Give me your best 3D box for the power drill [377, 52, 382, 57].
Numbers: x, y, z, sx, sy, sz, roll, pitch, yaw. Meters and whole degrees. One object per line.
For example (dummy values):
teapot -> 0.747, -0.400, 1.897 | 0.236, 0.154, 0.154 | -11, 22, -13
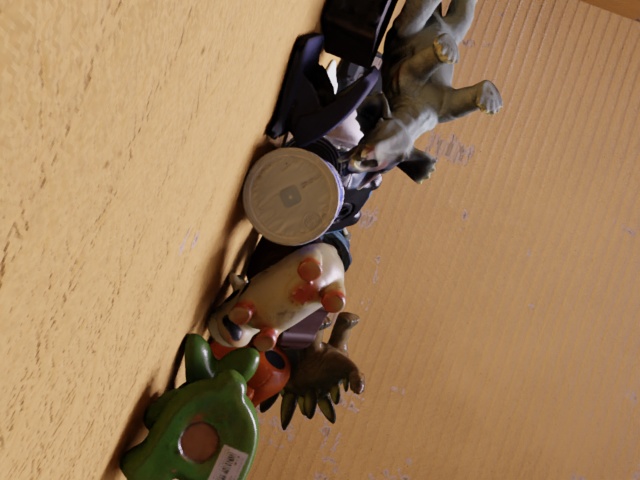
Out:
power drill -> 0.104, -0.313, 1.240 | 0.207, 0.086, 0.232 | 86, 12, -67

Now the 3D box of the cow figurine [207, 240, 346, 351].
cow figurine -> -0.057, 0.066, 0.640 | 0.195, 0.085, 0.127 | -33, -165, 21

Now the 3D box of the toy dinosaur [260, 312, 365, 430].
toy dinosaur -> -0.052, 0.192, 0.887 | 0.472, 0.105, 0.198 | 6, -90, 64

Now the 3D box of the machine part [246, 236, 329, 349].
machine part -> -0.047, 0.062, 0.757 | 0.179, 0.056, 0.179 | -20, -114, 52

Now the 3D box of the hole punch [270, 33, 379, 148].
hole punch -> 0.007, -0.162, 0.613 | 0.142, 0.092, 0.115 | -72, -174, -62

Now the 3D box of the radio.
radio -> 0.076, -0.345, 0.671 | 0.131, 0.073, 0.229 | -57, 168, -85

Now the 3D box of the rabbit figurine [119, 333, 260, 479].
rabbit figurine -> -0.134, 0.182, 0.570 | 0.170, 0.121, 0.159 | 162, -55, -69

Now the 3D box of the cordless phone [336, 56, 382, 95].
cordless phone -> 0.048, -0.262, 1.021 | 0.184, 0.089, 0.146 | -53, -168, 53

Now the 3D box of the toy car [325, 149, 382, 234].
toy car -> 0.015, -0.084, 0.813 | 0.103, 0.109, 0.161 | 62, -38, 27

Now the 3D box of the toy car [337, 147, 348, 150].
toy car -> 0.015, -0.152, 1.001 | 0.201, 0.073, 0.056 | 111, -1, -49

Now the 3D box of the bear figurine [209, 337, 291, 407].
bear figurine -> -0.135, 0.222, 0.794 | 0.196, 0.132, 0.120 | -48, 175, 21

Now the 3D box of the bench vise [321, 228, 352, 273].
bench vise -> -0.012, -0.004, 0.937 | 0.241, 0.129, 0.223 | -56, 148, -43

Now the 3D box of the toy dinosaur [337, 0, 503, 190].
toy dinosaur -> 0.128, -0.235, 0.703 | 0.192, 0.131, 0.405 | -25, -135, 51
